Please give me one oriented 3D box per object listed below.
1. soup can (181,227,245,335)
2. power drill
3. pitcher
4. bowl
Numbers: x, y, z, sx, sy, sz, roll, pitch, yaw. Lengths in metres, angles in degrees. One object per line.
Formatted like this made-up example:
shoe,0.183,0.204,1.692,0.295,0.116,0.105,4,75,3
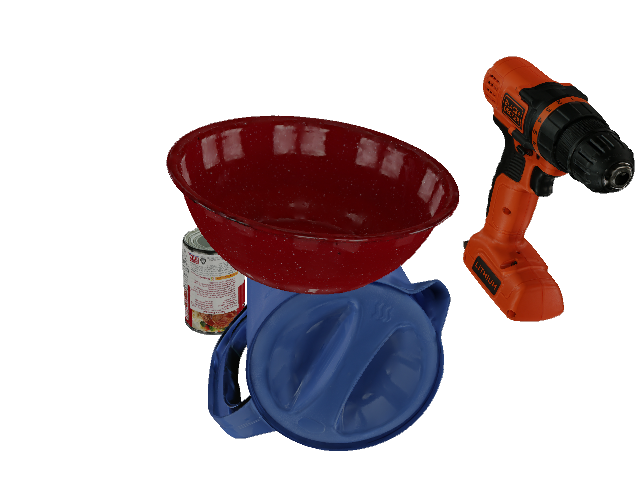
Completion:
soup can,-0.116,0.042,1.164,0.068,0.102,0.068,1,25,-1
power drill,0.174,-0.032,0.843,0.057,0.188,0.184,-3,32,-17
pitcher,-0.005,0.045,0.812,0.149,0.145,0.243,6,22,-10
bowl,-0.007,-0.016,0.598,0.162,0.055,0.162,6,27,-3
